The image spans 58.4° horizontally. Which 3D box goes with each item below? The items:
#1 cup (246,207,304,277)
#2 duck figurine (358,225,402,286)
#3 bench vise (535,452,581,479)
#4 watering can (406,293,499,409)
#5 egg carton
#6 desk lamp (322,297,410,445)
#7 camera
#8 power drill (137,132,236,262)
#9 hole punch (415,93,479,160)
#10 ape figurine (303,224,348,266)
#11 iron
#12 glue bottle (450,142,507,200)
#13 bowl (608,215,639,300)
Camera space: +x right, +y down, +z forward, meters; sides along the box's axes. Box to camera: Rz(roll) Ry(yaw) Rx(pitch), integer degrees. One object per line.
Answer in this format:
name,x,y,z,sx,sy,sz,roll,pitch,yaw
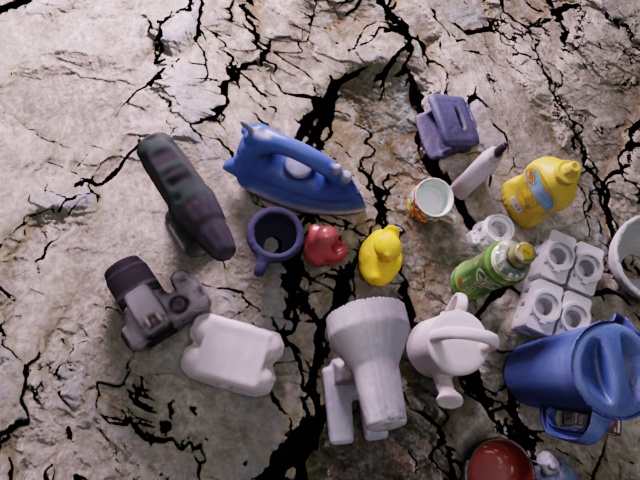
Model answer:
cup,-0.080,0.013,0.938,0.091,0.095,0.118,22,73,-2
duck figurine,0.109,0.023,0.969,0.077,0.086,0.104,18,73,-3
bench vise,0.408,0.411,0.839,0.207,0.219,0.121,29,73,0
watering can,0.210,0.169,0.888,0.101,0.194,0.173,-7,76,-10
egg carton,-0.136,0.181,0.897,0.150,0.069,0.107,16,73,-4
desk lamp,0.071,0.200,0.848,0.118,0.213,0.203,-4,75,-9
camera,-0.260,0.083,0.888,0.143,0.100,0.137,-33,82,-15
power drill,-0.196,-0.045,0.877,0.076,0.208,0.229,-32,82,-15
hole punch,0.241,-0.215,1.052,0.101,0.091,0.108,-14,77,-12
ape figurine,0.009,0.003,0.956,0.076,0.092,0.078,-32,81,-15
iron,-0.027,-0.123,0.959,0.258,0.141,0.119,22,73,-2
glue bottle,0.284,-0.129,0.992,0.037,0.173,0.078,41,73,4
bowl,0.592,0.042,1.044,0.167,0.074,0.167,2,74,-8
